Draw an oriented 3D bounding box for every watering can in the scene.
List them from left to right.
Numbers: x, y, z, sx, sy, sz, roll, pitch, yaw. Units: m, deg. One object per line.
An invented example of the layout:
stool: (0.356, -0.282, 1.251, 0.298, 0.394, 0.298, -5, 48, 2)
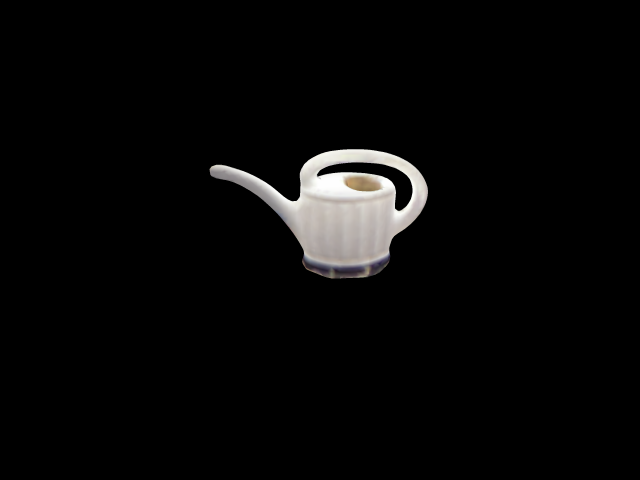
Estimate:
watering can: (0.003, -0.043, 0.850, 0.348, 0.220, 0.106, -2, 28, -3)
